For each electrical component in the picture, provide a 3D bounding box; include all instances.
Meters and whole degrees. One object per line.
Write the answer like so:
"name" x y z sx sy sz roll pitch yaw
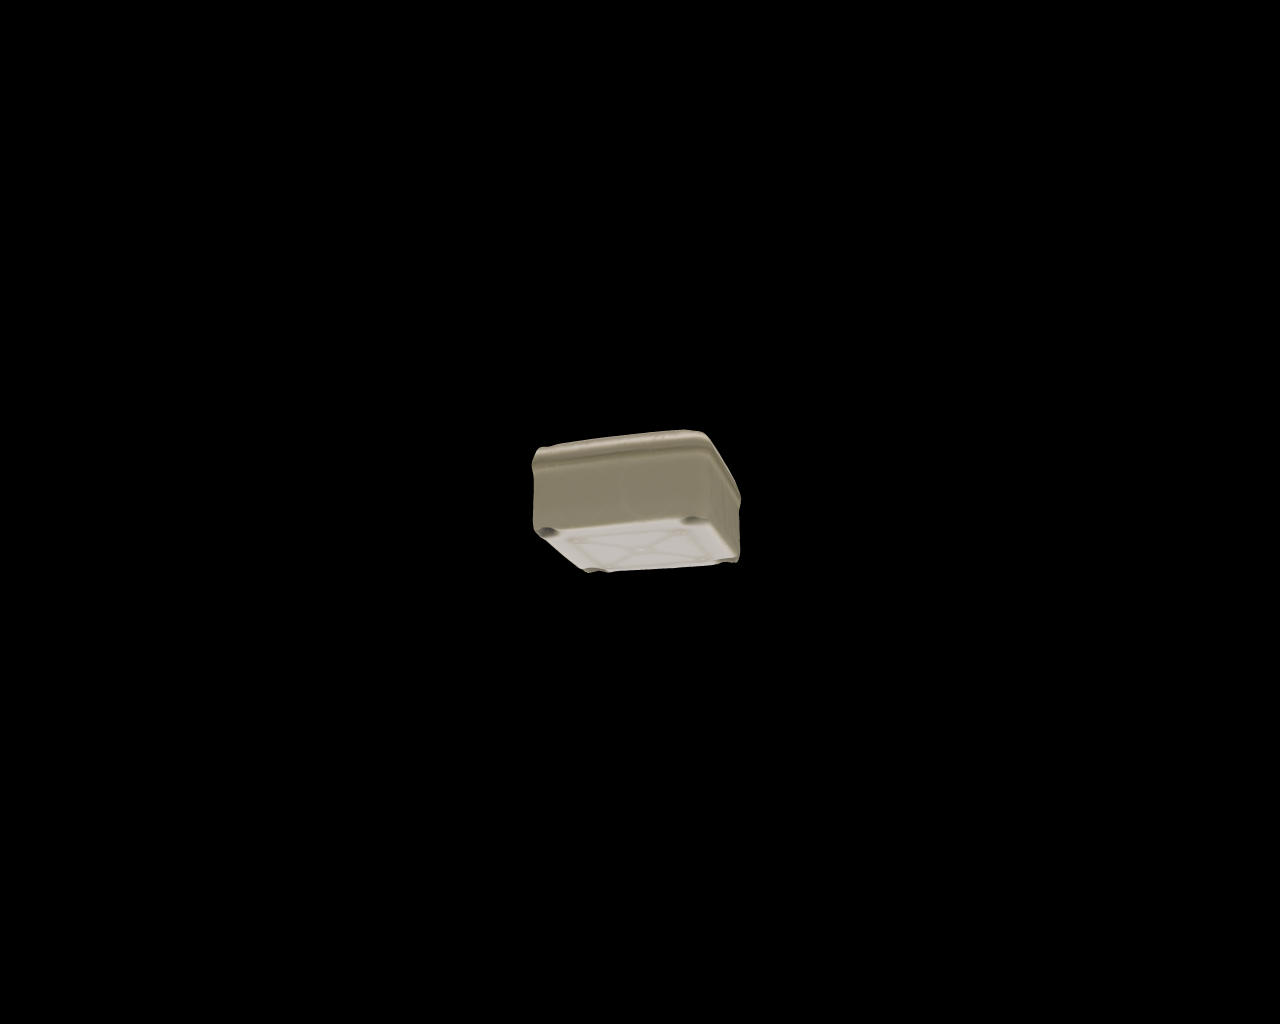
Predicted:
"electrical component" 0.001 -0.003 0.650 0.109 0.056 0.108 -5 -19 15
